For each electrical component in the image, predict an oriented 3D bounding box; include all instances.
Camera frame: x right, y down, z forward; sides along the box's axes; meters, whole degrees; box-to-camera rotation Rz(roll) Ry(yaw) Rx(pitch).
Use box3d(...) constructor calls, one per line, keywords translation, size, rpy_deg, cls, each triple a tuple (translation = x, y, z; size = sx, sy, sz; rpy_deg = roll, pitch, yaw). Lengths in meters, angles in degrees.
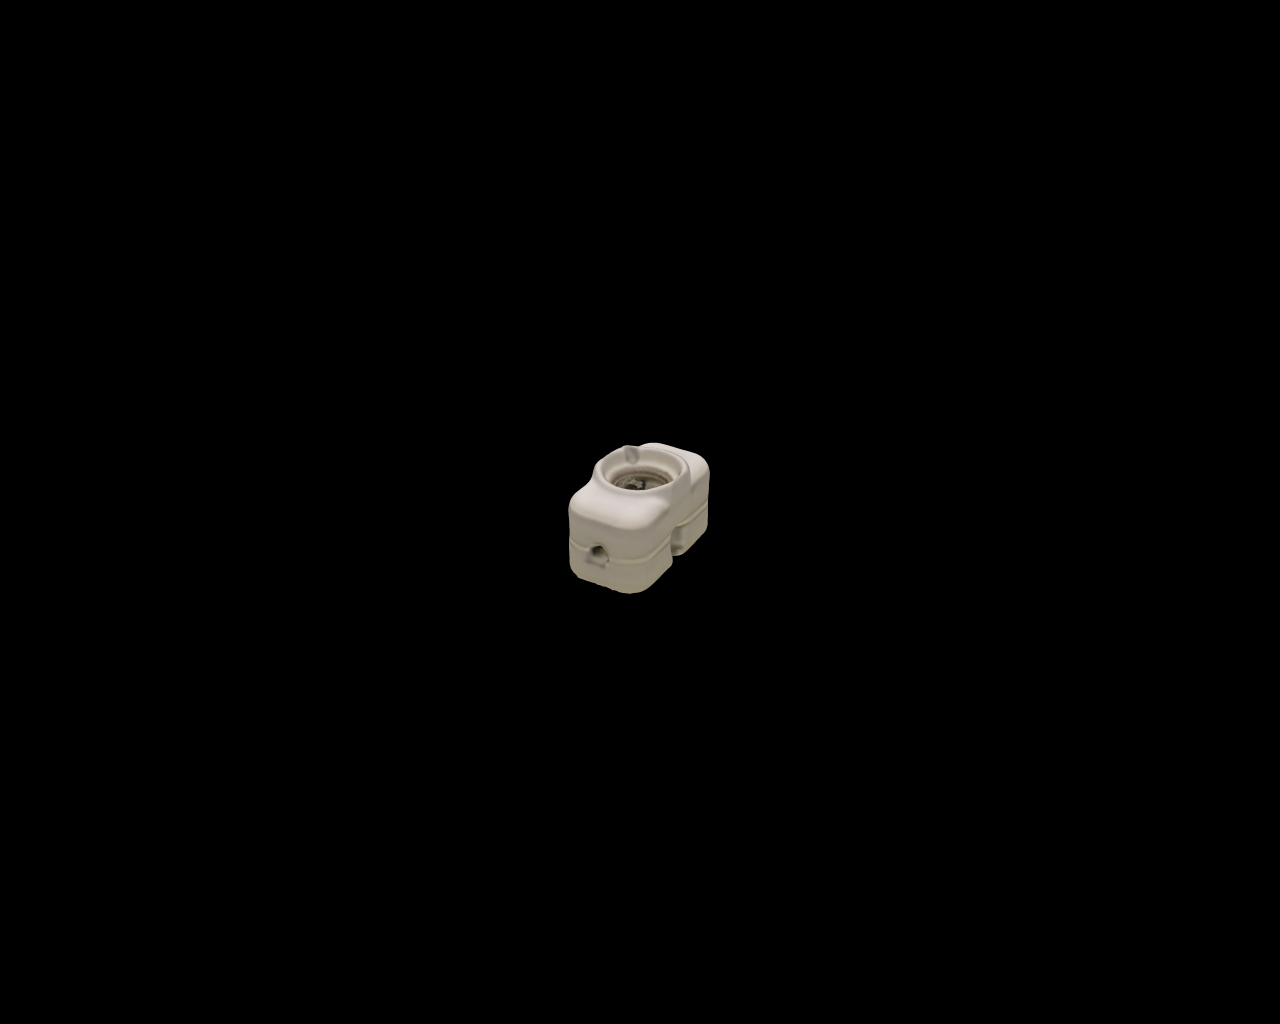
box3d(translation=(0.001, -0.003, 0.650), size=(0.054, 0.059, 0.095), rpy_deg=(18, 36, 27), cls="electrical component")
